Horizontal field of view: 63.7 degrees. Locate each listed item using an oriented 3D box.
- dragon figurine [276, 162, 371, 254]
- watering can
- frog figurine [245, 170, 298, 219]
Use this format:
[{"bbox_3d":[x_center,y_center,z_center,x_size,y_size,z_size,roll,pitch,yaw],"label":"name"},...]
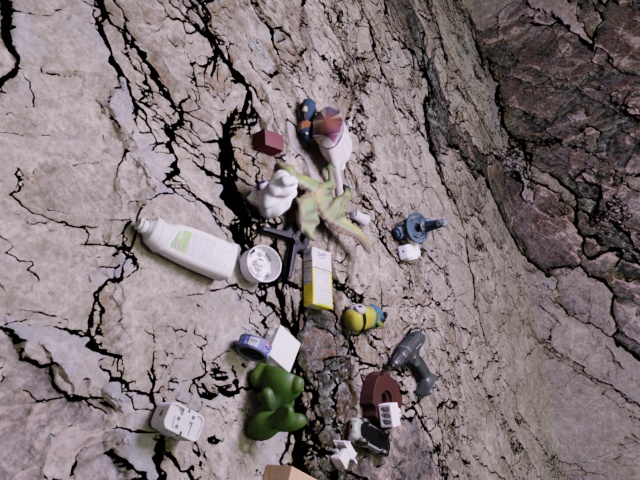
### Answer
[{"bbox_3d":[0.005,-0.080,1.583,0.247,0.120,0.409,-39,98,-43],"label":"dragon figurine"},{"bbox_3d":[0.049,-0.290,1.700,0.221,0.104,0.354,52,35,-64],"label":"watering can"},{"bbox_3d":[-0.109,-0.128,1.419,0.139,0.158,0.122,-21,96,-52],"label":"frog figurine"}]
